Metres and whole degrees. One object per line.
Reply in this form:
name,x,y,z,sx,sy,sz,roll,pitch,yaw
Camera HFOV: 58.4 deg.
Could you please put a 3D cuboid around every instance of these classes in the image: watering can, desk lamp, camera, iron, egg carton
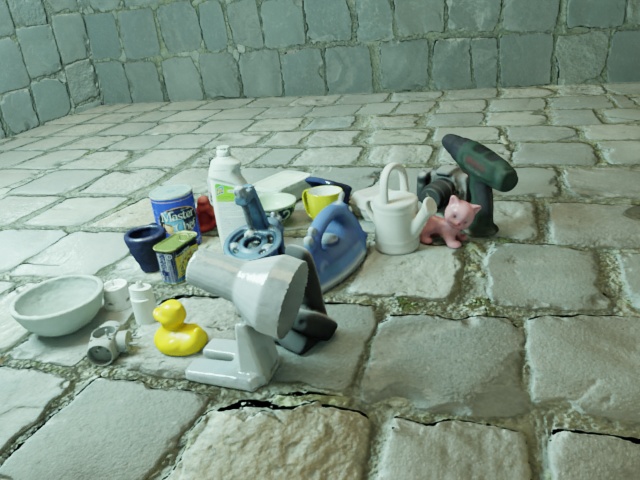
watering can,0.172,-0.074,1.248,0.172,0.194,0.101,3,26,20
desk lamp,-0.114,0.116,0.863,0.202,0.214,0.118,3,25,19
camera,0.303,-0.138,1.479,0.142,0.101,0.137,14,31,38
iron,0.011,0.004,1.174,0.118,0.141,0.259,5,26,23
egg carton,0.147,-0.087,1.437,0.107,0.069,0.149,-18,27,-25

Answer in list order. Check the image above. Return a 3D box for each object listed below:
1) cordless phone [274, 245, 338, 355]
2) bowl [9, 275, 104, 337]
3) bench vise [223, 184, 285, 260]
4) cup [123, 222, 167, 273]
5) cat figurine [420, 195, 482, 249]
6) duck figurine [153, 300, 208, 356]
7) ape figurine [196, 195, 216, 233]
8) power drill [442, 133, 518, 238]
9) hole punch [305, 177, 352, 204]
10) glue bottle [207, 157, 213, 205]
cordless phone,-0.050,0.082,0.959,0.147,0.185,0.094,13,30,36
bowl,-0.485,0.133,1.079,0.167,0.075,0.167,-5,24,2
bench vise,-0.139,-0.026,1.178,0.121,0.220,0.207,-6,24,0
cup,-0.382,0.018,1.290,0.091,0.095,0.117,-5,24,2
cat figurine,0.285,-0.048,1.260,0.127,0.118,0.067,10,28,31
duck figurine,-0.244,0.145,0.984,0.104,0.086,0.078,8,27,28
ape figurine,-0.297,-0.070,1.471,0.077,0.092,0.076,0,25,13
power drill,0.350,-0.122,1.298,0.076,0.209,0.228,-16,26,-22
hole punch,0.023,-0.137,1.552,0.108,0.091,0.101,15,31,38
glue bottle,-0.274,-0.136,1.514,0.037,0.173,0.077,-19,27,-27
